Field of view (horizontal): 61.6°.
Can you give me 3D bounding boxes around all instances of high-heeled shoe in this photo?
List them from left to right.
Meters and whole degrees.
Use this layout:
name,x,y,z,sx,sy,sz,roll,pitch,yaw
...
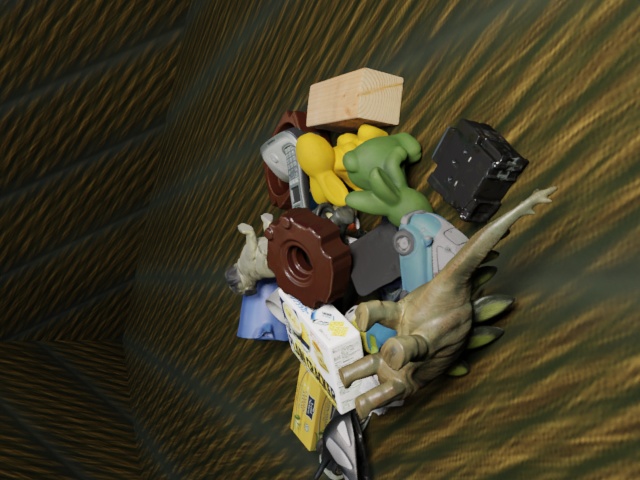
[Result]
name,x,y,z,sx,sy,sz,roll,pitch,yaw
high-heeled shoe,0.092,0.415,0.913,0.249,0.086,0.145,35,97,26

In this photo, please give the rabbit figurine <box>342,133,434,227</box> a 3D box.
name,x,y,z,sx,sy,sz,roll,pitch,yaw
rabbit figurine,0.122,-0.090,0.888,0.121,0.159,0.170,-51,58,33

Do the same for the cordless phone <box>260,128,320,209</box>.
name,x,y,z,sx,sy,sz,roll,pitch,yaw
cordless phone,-0.056,-0.122,1.091,0.147,0.089,0.184,-17,76,57

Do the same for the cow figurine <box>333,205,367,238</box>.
name,x,y,z,sx,sy,sz,roll,pitch,yaw
cow figurine,0.027,0.011,1.089,0.127,0.085,0.194,-131,54,-60

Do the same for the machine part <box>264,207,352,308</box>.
name,x,y,z,sx,sy,sz,roll,pitch,yaw
machine part,-0.025,0.033,0.941,0.180,0.056,0.179,22,124,36

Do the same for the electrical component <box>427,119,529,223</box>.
name,x,y,z,sx,sy,sz,roll,pitch,yaw
electrical component,0.219,-0.106,0.783,0.114,0.058,0.134,-65,35,30

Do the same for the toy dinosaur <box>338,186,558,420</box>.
name,x,y,z,sx,sy,sz,roll,pitch,yaw
toy dinosaur,0.149,0.114,0.719,0.105,0.198,0.470,61,148,33

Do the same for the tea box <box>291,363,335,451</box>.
name,x,y,z,sx,sy,sz,roll,pitch,yaw
tea box,-0.002,0.331,1.109,0.098,0.068,0.169,20,103,61

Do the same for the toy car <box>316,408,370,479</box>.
name,x,y,z,sx,sy,sz,roll,pitch,yaw
toy car,0.046,0.364,1.028,0.074,0.056,0.201,37,115,50

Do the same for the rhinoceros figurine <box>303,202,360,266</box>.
name,x,y,z,sx,sy,sz,roll,pitch,yaw
rhinoceros figurine,-0.002,-0.003,0.989,0.112,0.073,0.190,59,137,20

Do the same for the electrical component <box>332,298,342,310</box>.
name,x,y,z,sx,sy,sz,roll,pitch,yaw
electrical component,0.013,0.145,1.130,0.119,0.048,0.074,33,115,58

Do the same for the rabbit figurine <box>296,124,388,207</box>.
name,x,y,z,sx,sy,sz,roll,pitch,yaw
rabbit figurine,0.027,-0.144,1.019,0.122,0.173,0.162,13,93,57

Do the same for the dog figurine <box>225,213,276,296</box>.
name,x,y,z,sx,sy,sz,roll,pitch,yaw
dog figurine,-0.114,0.064,1.159,0.173,0.121,0.190,40,129,31

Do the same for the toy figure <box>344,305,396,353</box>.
name,x,y,z,sx,sy,sz,roll,pitch,yaw
toy figure,0.104,0.166,0.929,0.180,0.082,0.089,17,103,58

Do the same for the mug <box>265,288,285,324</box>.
name,x,y,z,sx,sy,sz,roll,pitch,yaw
mug,-0.059,0.119,1.190,0.081,0.107,0.109,33,151,21

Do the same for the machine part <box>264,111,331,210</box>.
name,x,y,z,sx,sy,sz,roll,pitch,yaw
machine part,-0.052,-0.183,1.260,0.201,0.087,0.201,-51,42,46

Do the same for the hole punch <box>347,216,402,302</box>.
name,x,y,z,sx,sy,sz,roll,pitch,yaw
hole punch,0.119,0.043,0.933,0.116,0.092,0.142,-34,49,22

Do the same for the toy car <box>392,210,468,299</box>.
name,x,y,z,sx,sy,sz,roll,pitch,yaw
toy car,0.176,0.034,0.799,0.103,0.109,0.161,-1,95,39

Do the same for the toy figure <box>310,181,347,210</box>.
name,x,y,z,sx,sy,sz,roll,pitch,yaw
toy figure,0.013,-0.099,1.154,0.154,0.064,0.058,-38,24,51
